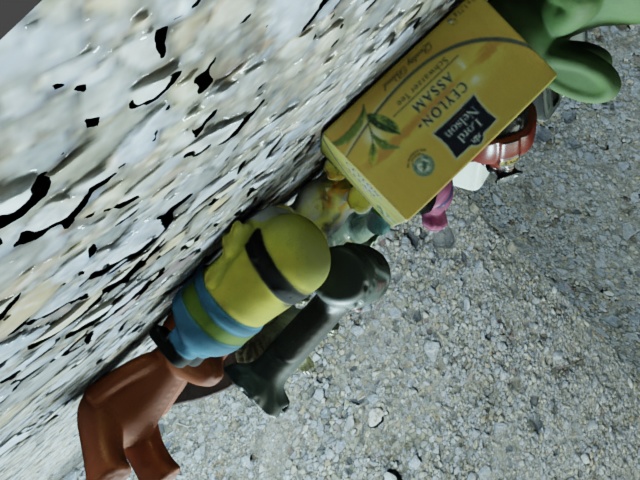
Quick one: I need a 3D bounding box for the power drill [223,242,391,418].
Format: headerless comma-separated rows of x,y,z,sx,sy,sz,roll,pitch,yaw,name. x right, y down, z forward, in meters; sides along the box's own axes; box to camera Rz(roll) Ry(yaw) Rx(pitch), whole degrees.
0.002,0.092,0.591,0.207,0.086,0.232,-43,-13,-2,power drill

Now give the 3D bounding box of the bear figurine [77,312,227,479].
-0.154,0.155,0.569,0.196,0.132,0.120,-37,-32,2,bear figurine

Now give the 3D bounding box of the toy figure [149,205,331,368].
-0.068,0.047,0.480,0.180,0.089,0.082,-47,3,13,toy figure

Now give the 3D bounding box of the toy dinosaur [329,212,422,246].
-0.002,0.005,0.782,0.405,0.131,0.192,-36,-5,-20,toy dinosaur

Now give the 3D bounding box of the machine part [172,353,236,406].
-0.209,0.213,0.858,0.179,0.056,0.179,-15,0,0,machine part

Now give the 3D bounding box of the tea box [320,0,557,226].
0.092,-0.103,0.442,0.169,0.098,0.068,-45,-1,-4,tea box

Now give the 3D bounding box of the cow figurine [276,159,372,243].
-0.021,-0.014,0.576,0.167,0.068,0.098,-43,4,-3,cow figurine

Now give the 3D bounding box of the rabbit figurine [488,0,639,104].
0.219,-0.204,0.478,0.170,0.159,0.121,-26,20,38,rabbit figurine

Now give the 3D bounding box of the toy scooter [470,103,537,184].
0.181,-0.120,0.580,0.075,0.135,0.184,-15,39,9,toy scooter

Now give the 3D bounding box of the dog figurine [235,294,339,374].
-0.083,0.120,0.770,0.190,0.173,0.121,19,-87,-62,dog figurine

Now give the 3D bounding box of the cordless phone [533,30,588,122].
0.271,-0.230,0.654,0.089,0.146,0.184,0,30,31,cordless phone

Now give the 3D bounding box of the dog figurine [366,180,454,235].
0.100,-0.098,0.605,0.219,0.109,0.191,69,-155,-67,dog figurine
